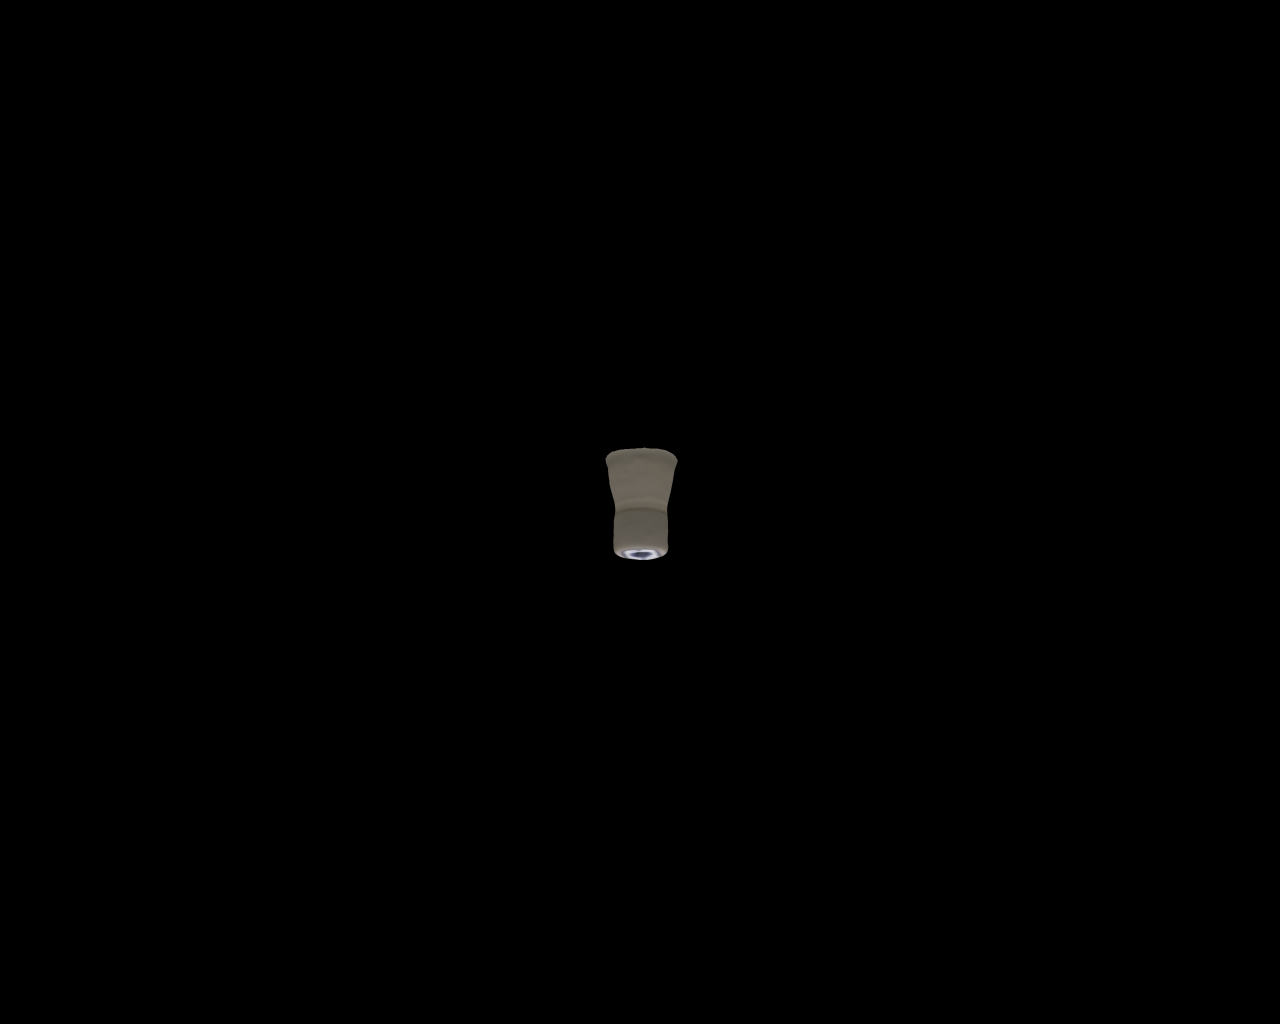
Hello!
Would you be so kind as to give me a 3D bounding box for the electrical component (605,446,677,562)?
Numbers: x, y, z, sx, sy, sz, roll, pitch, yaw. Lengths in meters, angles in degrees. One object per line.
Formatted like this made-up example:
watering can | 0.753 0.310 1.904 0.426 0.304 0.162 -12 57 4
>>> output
electrical component | 0.001 -0.003 0.650 0.044 0.065 0.044 0 -16 0
